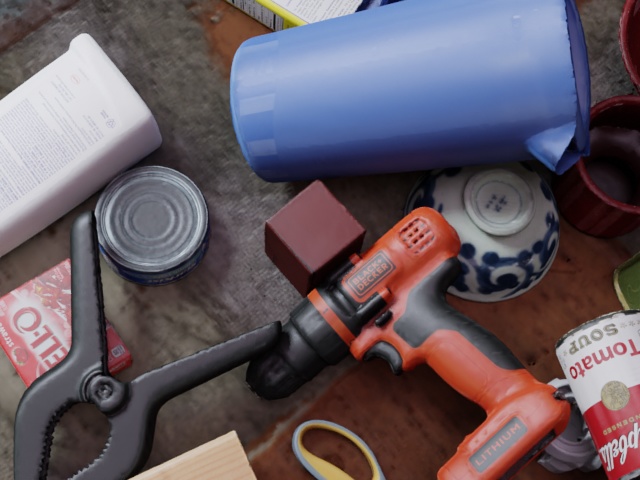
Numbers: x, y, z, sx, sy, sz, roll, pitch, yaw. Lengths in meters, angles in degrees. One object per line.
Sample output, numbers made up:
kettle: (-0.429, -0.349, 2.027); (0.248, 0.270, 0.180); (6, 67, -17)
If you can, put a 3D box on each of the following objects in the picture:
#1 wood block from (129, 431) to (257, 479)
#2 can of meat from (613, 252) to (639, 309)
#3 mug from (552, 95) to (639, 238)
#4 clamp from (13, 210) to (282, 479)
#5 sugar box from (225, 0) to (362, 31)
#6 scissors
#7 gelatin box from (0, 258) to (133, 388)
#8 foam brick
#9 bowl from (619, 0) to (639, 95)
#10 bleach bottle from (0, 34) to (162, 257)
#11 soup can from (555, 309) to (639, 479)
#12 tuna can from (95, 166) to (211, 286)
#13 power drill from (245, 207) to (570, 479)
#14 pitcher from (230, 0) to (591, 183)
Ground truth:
wood block: (-0.131, 0.213, 0.689); (0.206, 0.090, 0.091); (-23, 74, -11)
can of meat: (0.276, 0.024, 0.777); (0.083, 0.102, 0.057); (-20, 75, -13)
mug: (0.217, -0.059, 0.808); (0.093, 0.081, 0.117); (-43, 80, -15)
clamp: (-0.133, 0.103, 0.723); (0.164, 0.036, 0.210); (23, 79, 3)
sugar box: (-0.025, -0.218, 0.860); (0.176, 0.048, 0.093); (33, 76, 9)
scissors: (0.049, 0.209, 0.743); (0.202, 0.016, 0.096); (41, 73, 9)
gelatin box: (-0.187, 0.070, 0.762); (0.073, 0.030, 0.089); (-32, 77, -13)
foam brick: (-0.005, 0.001, 0.774); (0.051, 0.078, 0.053); (-39, 79, -13)
bowl: (0.311, -0.144, 0.857); (0.162, 0.055, 0.162); (1, 72, -4)
bleach bottle: (-0.244, -0.041, 0.778); (0.250, 0.068, 0.102); (-36, 74, -11)
soup can: (0.203, 0.105, 0.697); (0.068, 0.068, 0.102); (-14, 65, -9)
tuna can: (-0.124, -0.011, 0.791); (0.086, 0.034, 0.086); (1, 72, -4)
power drill: (0.062, 0.094, 0.730); (0.184, 0.057, 0.188); (-42, 68, 2)
pitcher: (0.065, -0.118, 0.757); (0.243, 0.149, 0.145); (-7, 111, 17)
